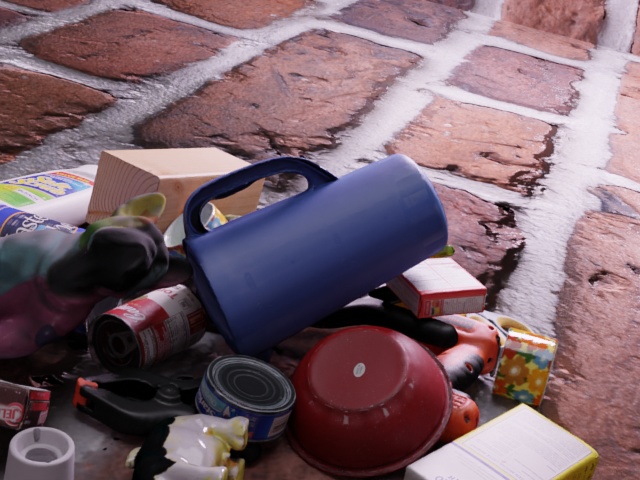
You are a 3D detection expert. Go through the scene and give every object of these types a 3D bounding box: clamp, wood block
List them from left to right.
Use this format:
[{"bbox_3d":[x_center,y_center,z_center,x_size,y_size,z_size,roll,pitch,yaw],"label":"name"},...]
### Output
[{"bbox_3d":[-0.131,0.154,0.953,0.171,0.039,0.120,3,23,-21],"label":"clamp"},{"bbox_3d":[-0.167,-0.053,1.271,0.091,0.090,0.205,26,18,27],"label":"wood block"},{"bbox_3d":[0.043,0.069,1.104,0.210,0.036,0.164,0,19,-4],"label":"clamp"}]

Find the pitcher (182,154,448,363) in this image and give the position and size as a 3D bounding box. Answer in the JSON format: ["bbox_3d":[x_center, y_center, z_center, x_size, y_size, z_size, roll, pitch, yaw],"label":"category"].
[{"bbox_3d":[-0.007,0.001,1.034,0.242,0.149,0.145,-26,53,-11],"label":"pitcher"}]

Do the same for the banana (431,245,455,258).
[{"bbox_3d":[0.047,0.020,1.178,0.198,0.037,0.069,-9,-10,2],"label":"banana"}]

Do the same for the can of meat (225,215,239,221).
[{"bbox_3d":[-0.073,0.018,1.243,0.102,0.057,0.084,7,27,-9],"label":"can of meat"}]

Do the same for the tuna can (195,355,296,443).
[{"bbox_3d":[-0.065,0.139,0.946,0.086,0.034,0.086,17,24,-8],"label":"tuna can"}]

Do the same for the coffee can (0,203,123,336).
[{"bbox_3d":[-0.275,0.030,1.072,0.140,0.103,0.102,16,25,9],"label":"coffee can"}]

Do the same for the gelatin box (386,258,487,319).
[{"bbox_3d":[0.116,0.048,1.082,0.073,0.030,0.089,-3,22,-19],"label":"gelatin box"}]

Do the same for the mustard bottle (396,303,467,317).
[{"bbox_3d":[0.081,0.055,1.230,0.192,0.058,0.096,25,29,25],"label":"mustard bottle"}]

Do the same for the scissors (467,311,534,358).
[{"bbox_3d":[0.187,0.081,1.271,0.096,0.016,0.202,5,26,-18],"label":"scissors"}]

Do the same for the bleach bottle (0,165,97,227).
[{"bbox_3d":[-0.324,-0.046,1.264,0.103,0.068,0.250,20,24,18],"label":"bleach bottle"}]

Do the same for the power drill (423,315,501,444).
[{"bbox_3d":[0.092,0.130,1.082,0.185,0.057,0.187,18,27,21],"label":"power drill"}]

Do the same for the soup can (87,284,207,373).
[{"bbox_3d":[-0.166,0.088,1.038,0.069,0.068,0.102,25,28,26],"label":"soup can"}]

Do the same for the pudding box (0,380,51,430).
[{"bbox_3d":[-0.288,0.130,0.885,0.113,0.039,0.090,13,-11,0],"label":"pudding box"}]

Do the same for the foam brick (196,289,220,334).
[{"bbox_3d":[-0.103,0.054,1.127,0.053,0.078,0.051,11,26,1],"label":"foam brick"}]

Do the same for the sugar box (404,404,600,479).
[{"bbox_3d":[0.162,0.211,0.951,0.175,0.048,0.093,-18,38,-41],"label":"sugar box"}]

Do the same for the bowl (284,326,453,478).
[{"bbox_3d":[0.038,0.132,0.967,0.162,0.055,0.162,-7,47,8],"label":"bowl"}]
